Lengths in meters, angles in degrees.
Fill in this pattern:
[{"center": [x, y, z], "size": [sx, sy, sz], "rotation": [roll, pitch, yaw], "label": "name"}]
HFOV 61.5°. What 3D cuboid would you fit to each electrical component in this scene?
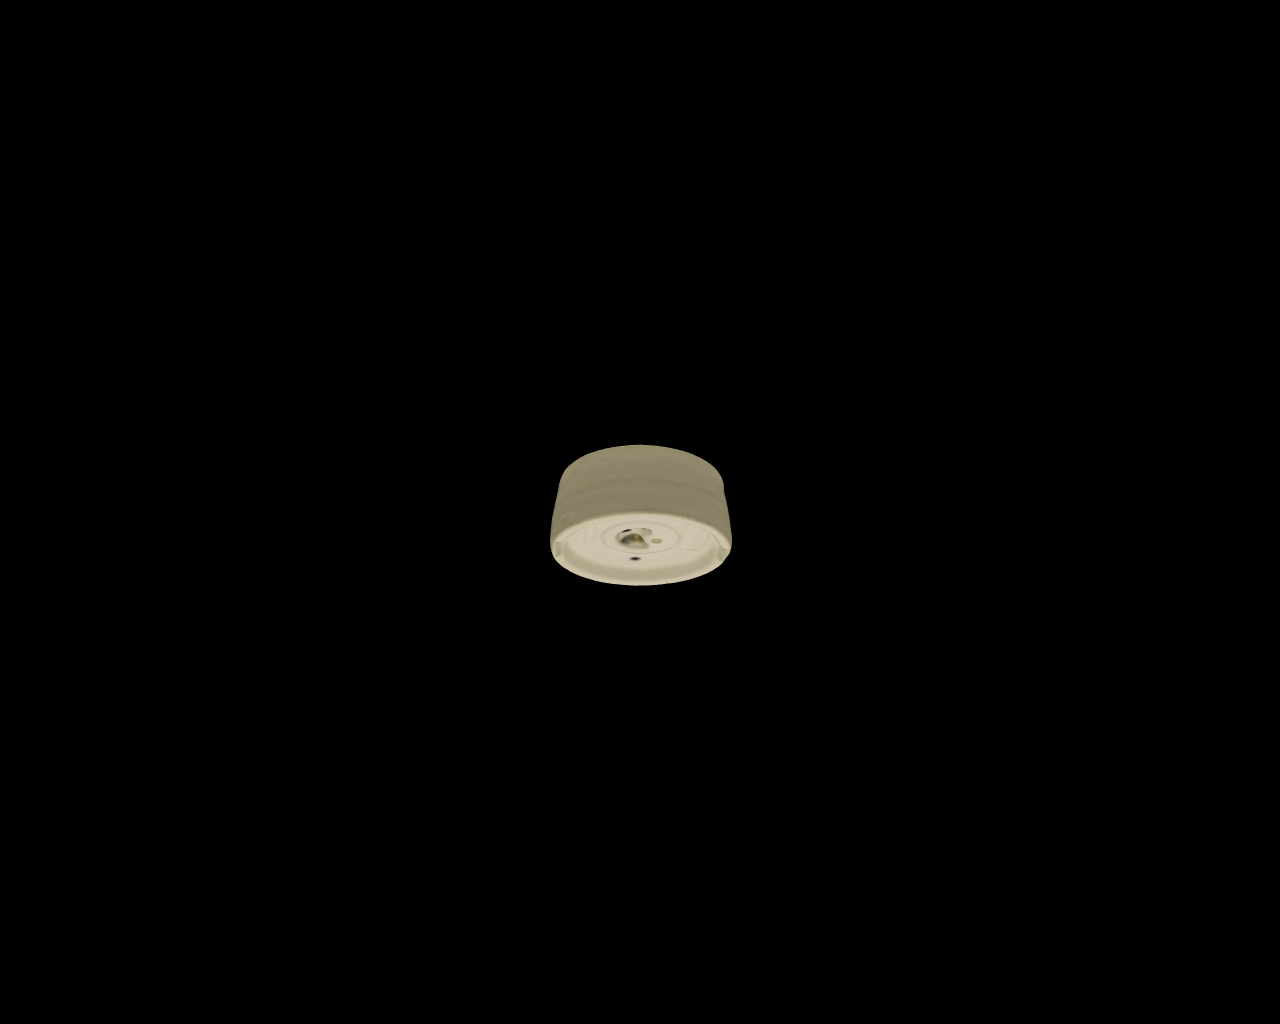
[{"center": [0.001, -0.003, 0.650], "size": [0.108, 0.060, 0.108], "rotation": [0, -26, 0], "label": "electrical component"}]
